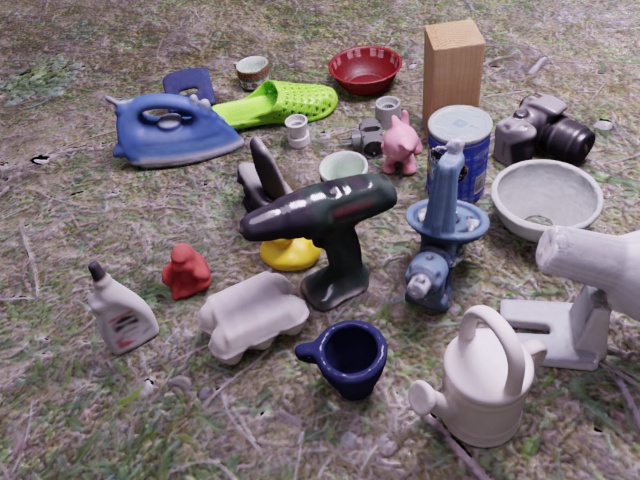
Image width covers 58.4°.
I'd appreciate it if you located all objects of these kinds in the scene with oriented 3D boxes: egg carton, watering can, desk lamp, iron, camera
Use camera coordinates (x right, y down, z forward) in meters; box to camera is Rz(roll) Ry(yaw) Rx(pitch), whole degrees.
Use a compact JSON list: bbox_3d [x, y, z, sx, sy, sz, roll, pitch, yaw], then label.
[{"bbox_3d":[-0.097,0.111,0.827,0.150,0.069,0.107,-25,48,-15],"label":"egg carton"},{"bbox_3d":[0.186,0.156,0.656,0.100,0.194,0.173,31,58,32],"label":"watering can"},{"bbox_3d":[0.337,0.068,0.704,0.203,0.214,0.118,2,47,11],"label":"desk lamp"},{"bbox_3d":[-0.289,-0.235,1.136,0.258,0.142,0.118,-5,46,4],"label":"iron"},{"bbox_3d":[0.405,-0.191,1.020,0.143,0.101,0.136,-34,51,-22],"label":"camera"}]

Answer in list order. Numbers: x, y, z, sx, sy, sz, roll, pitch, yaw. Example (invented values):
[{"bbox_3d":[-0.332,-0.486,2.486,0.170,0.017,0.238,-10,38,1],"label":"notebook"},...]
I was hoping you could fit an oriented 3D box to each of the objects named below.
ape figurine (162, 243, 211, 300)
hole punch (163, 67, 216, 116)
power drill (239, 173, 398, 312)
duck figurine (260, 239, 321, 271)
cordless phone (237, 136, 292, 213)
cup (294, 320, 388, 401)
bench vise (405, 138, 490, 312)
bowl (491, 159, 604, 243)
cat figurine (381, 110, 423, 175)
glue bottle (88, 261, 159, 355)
[{"bbox_3d":[-0.209,0.042,0.894,0.077,0.092,0.076,15,51,22],"label":"ape figurine"},{"bbox_3d":[-0.278,-0.311,1.243,0.108,0.091,0.101,-14,46,-5],"label":"hole punch"},{"bbox_3d":[0.008,0.003,0.818,0.230,0.209,0.075,-28,49,-17],"label":"power drill"},{"bbox_3d":[-0.051,-0.003,0.918,0.104,0.086,0.077,8,48,16],"label":"duck figurine"},{"bbox_3d":[-0.091,-0.113,0.960,0.094,0.185,0.147,-26,48,-16],"label":"cordless phone"},{"bbox_3d":[0.029,0.165,0.739,0.117,0.095,0.091,0,47,9],"label":"cup"},{"bbox_3d":[0.180,-0.016,0.803,0.121,0.220,0.207,1,47,9],"label":"bench vise"},{"bbox_3d":[0.354,-0.049,0.910,0.167,0.075,0.167,-4,46,5],"label":"bowl"},{"bbox_3d":[0.148,-0.183,1.038,0.067,0.118,0.128,6,48,14],"label":"cat figurine"},{"bbox_3d":[-0.287,0.090,0.803,0.078,0.173,0.037,-31,50,-20],"label":"glue bottle"}]
